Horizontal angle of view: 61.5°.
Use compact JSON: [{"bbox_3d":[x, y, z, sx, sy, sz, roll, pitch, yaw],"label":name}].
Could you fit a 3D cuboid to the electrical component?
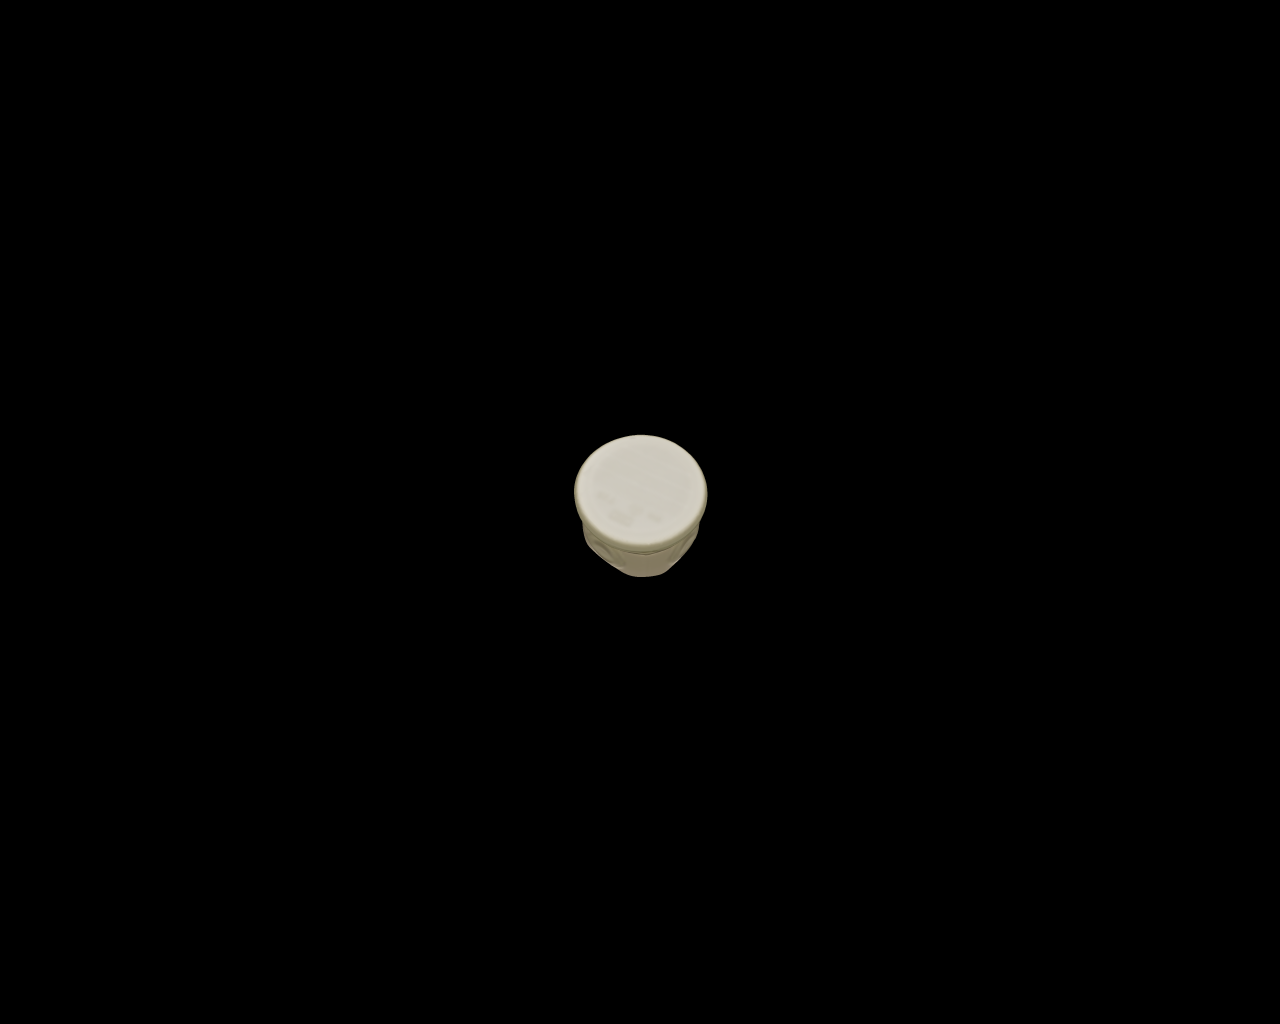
[{"bbox_3d":[0.001,-0.003,0.650,0.080,0.080,0.051,0,-29,0],"label":"electrical component"}]
